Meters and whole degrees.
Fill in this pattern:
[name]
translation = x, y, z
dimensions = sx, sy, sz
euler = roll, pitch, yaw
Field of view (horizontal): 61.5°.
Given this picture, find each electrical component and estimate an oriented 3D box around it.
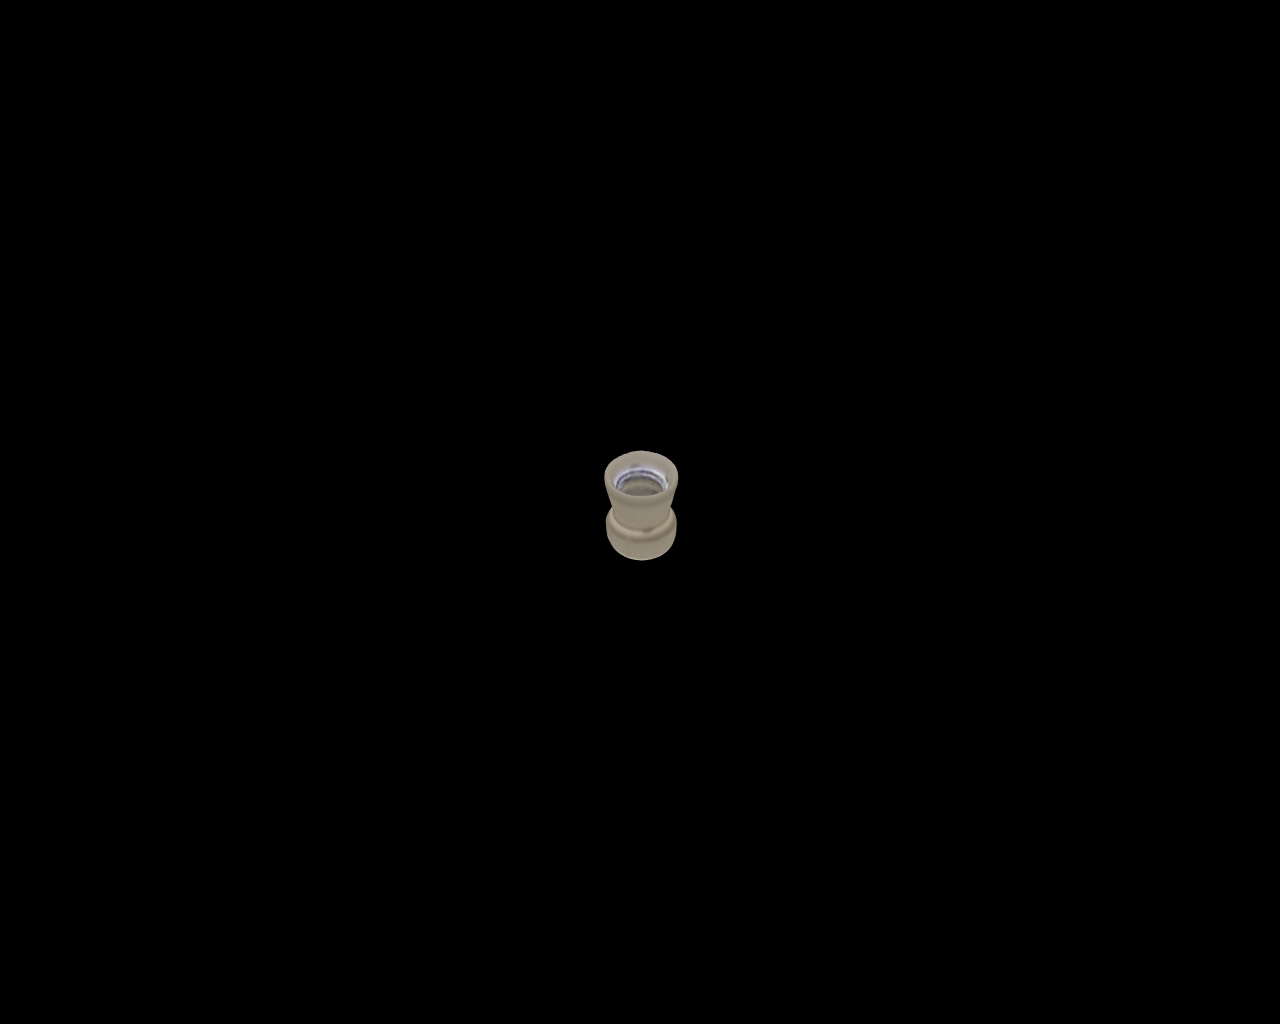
[electrical component]
translation = 0.001, -0.003, 0.650
dimensions = 0.045, 0.055, 0.045
euler = 0, 42, 0
